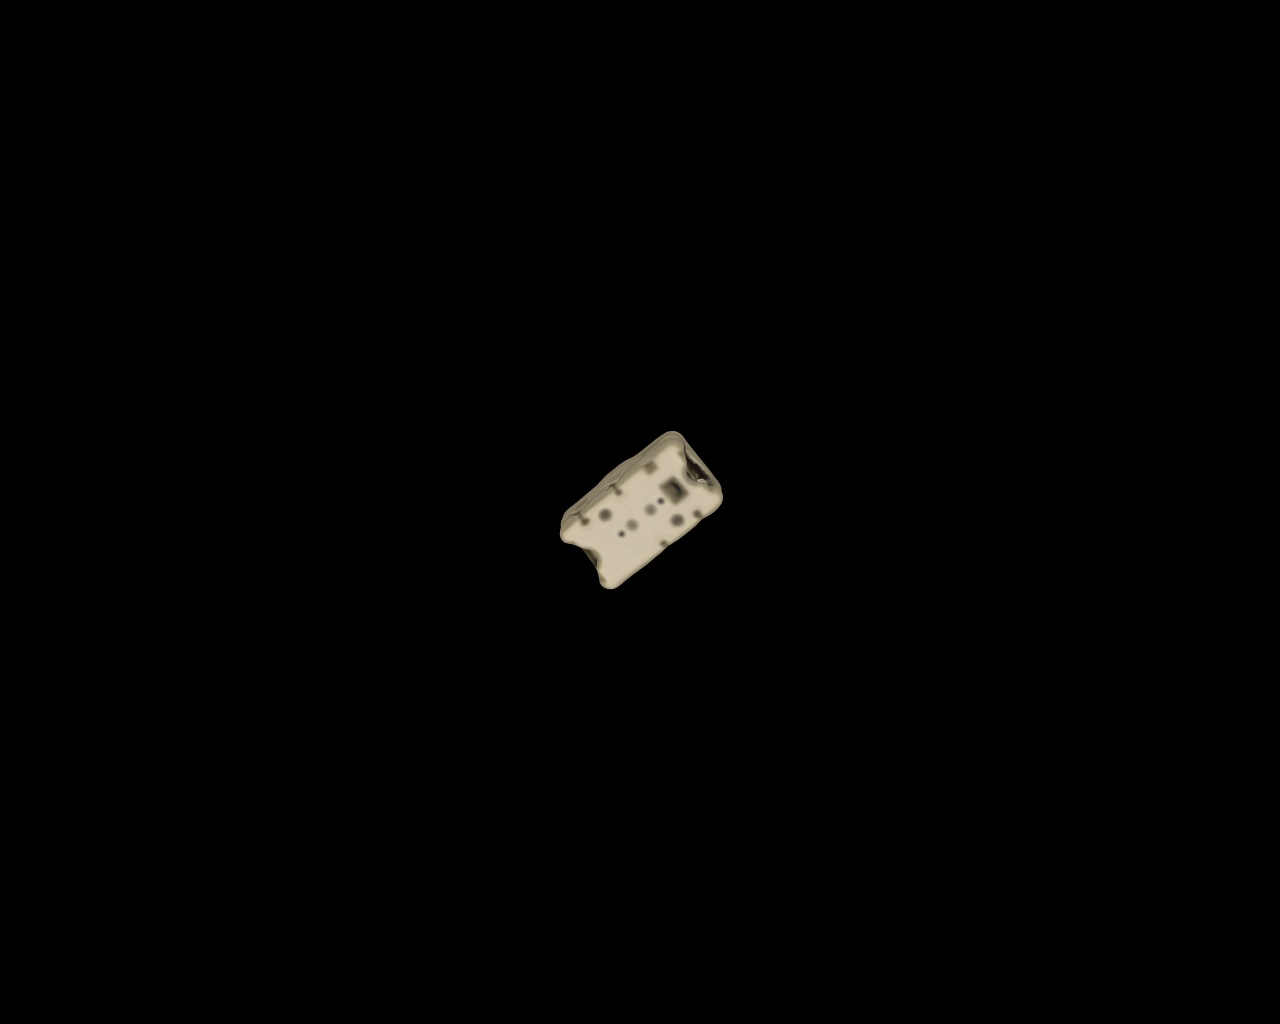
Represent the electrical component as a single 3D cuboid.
[{"bbox_3d":[0.001,-0.003,0.650,0.089,0.050,0.056,-38,9,7],"label":"electrical component"}]
